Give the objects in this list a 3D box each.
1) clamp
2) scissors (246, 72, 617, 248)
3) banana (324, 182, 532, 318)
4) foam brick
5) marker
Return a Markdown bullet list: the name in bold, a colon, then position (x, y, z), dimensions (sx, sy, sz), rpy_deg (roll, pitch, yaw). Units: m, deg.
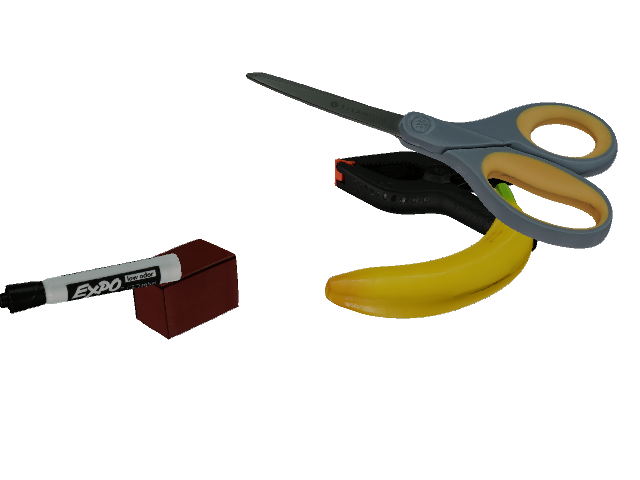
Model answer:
- **clamp**: position (0.118, -0.054, 1.002), dimensions (0.210, 0.036, 0.164), rpy_deg (13, 32, 21)
- **scissors**: position (0.068, -0.064, 0.560), dimensions (0.202, 0.096, 0.016), rpy_deg (33, -33, 18)
- **banana**: position (0.092, 0.018, 0.753), dimensions (0.197, 0.037, 0.070), rpy_deg (-26, 49, -38)
- **foam brick**: position (-0.116, 0.040, 0.917), dimensions (0.078, 0.051, 0.053), rpy_deg (-24, 32, -35)
- **marker**: position (-0.152, 0.028, 0.709), dimensions (0.120, 0.020, 0.020), rpy_deg (-11, 5, -25)
